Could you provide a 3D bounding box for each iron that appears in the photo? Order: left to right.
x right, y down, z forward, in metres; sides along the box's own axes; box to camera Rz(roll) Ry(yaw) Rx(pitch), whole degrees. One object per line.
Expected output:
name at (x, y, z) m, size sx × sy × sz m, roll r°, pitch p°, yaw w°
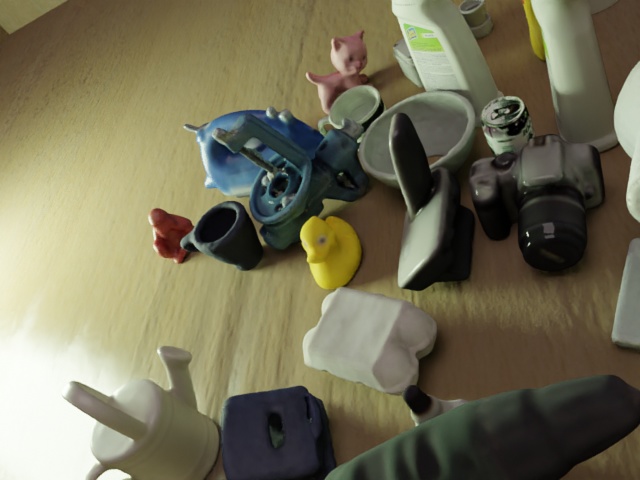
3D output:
iron at (-0.099, -0.166, 0.953) m, size 0.257 × 0.142 × 0.118 m, roll -9°, pitch 49°, yaw 29°

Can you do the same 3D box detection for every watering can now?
watering can at (-0.208, 0.204, 0.655) m, size 0.100 × 0.195 × 0.173 m, roll -6°, pitch 50°, yaw 31°

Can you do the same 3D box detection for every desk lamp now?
desk lamp at (0.314, -0.035, 0.492) m, size 0.117 × 0.214 × 0.203 m, roll 4°, pitch 56°, yaw 37°

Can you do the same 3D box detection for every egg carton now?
egg carton at (0.055, 0.113, 0.648) m, size 0.149 × 0.070 × 0.107 m, roll 8°, pitch 58°, yaw 39°

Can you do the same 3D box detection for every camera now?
camera at (0.237, -0.040, 0.635) m, size 0.142 × 0.101 × 0.137 m, roll -9°, pitch 49°, yaw 29°

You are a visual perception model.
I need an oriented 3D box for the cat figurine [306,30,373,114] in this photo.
cat figurine at (0.037, -0.302, 0.999) m, size 0.127 × 0.118 × 0.067 m, roll -28°, pitch 42°, yaw 11°

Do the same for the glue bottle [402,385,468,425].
glue bottle at (0.108, 0.164, 0.486) m, size 0.078 × 0.174 × 0.037 m, roll -25°, pitch 43°, yaw 14°

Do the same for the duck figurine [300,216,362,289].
duck figurine at (0.007, 0.003, 0.769) m, size 0.077 × 0.086 × 0.104 m, roll -12°, pitch 47°, yaw 27°

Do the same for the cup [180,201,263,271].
cup at (-0.140, 0.008, 0.860) m, size 0.117 × 0.095 × 0.091 m, roll -22°, pitch 44°, yaw 17°

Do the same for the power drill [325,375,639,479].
power drill at (0.128, 0.185, 0.427) m, size 0.229 × 0.209 × 0.075 m, roll -24°, pitch 43°, yaw 15°

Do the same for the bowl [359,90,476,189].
bowl at (0.144, -0.126, 0.798) m, size 0.167 × 0.075 × 0.167 m, roll -19°, pitch 45°, yaw 20°

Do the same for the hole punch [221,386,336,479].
hole punch at (-0.045, 0.211, 0.614) m, size 0.101 × 0.091 × 0.108 m, roll -27°, pitch 42°, yaw 12°

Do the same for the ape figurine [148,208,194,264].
ape figurine at (-0.254, -0.017, 0.964) m, size 0.078 × 0.092 × 0.076 m, roll -31°, pitch 42°, yaw 8°

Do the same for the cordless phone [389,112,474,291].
cordless phone at (0.108, -0.042, 0.663) m, size 0.094 × 0.186 × 0.147 m, roll -12°, pitch 47°, yaw 26°

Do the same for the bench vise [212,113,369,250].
bench vise at (-0.043, -0.116, 0.809) m, size 0.121 × 0.220 × 0.208 m, roll 21°, pitch 67°, yaw 44°
